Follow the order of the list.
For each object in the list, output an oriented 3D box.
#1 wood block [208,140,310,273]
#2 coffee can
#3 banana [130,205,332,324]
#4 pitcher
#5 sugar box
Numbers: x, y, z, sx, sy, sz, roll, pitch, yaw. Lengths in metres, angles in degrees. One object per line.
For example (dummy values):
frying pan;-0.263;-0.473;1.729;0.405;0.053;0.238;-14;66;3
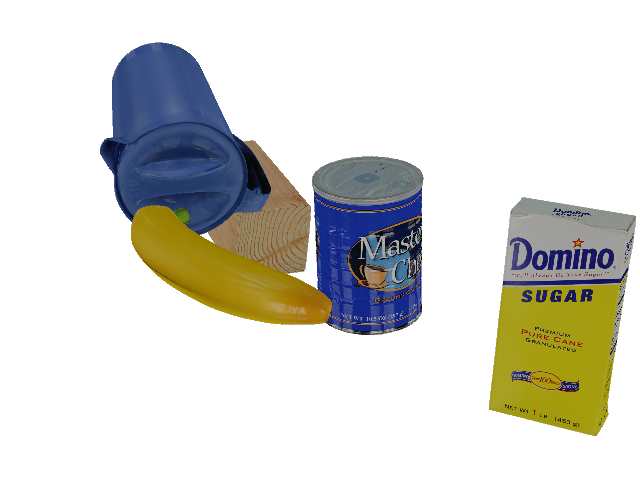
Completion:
wood block;-0.092;-0.043;1.326;0.090;0.090;0.206;-6;29;-21
coffee can;0.046;0.004;1.012;0.103;0.140;0.103;-2;26;1
banana;-0.073;0.011;0.686;0.069;0.037;0.198;-16;29;-30
pitcher;-0.153;-0.115;1.150;0.145;0.149;0.243;-21;36;0
sugar box;0.191;0.060;0.851;0.093;0.176;0.048;10;23;23
